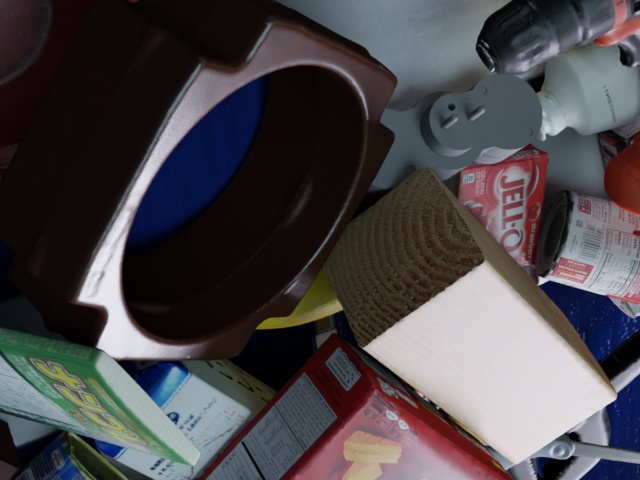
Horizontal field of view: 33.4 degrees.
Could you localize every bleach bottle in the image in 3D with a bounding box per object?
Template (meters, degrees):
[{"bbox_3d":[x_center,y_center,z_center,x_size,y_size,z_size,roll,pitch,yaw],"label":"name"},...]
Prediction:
[{"bbox_3d":[0.242,-0.157,0.728,0.251,0.068,0.102,-35,126,-4],"label":"bleach bottle"}]

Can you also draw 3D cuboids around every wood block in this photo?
[{"bbox_3d":[0.100,0.056,0.697,0.091,0.090,0.205,-38,135,13],"label":"wood block"}]

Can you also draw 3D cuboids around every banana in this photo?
[{"bbox_3d":[0.008,0.014,0.718,0.197,0.037,0.069,-33,100,-11],"label":"banana"}]

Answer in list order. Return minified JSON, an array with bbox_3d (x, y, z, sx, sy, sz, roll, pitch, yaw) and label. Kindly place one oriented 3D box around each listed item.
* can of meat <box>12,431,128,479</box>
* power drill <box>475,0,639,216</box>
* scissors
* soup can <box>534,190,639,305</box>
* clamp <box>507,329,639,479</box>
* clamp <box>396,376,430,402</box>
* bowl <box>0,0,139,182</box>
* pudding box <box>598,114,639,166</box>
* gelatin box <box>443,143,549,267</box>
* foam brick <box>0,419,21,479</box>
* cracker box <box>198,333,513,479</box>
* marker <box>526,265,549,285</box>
[{"bbox_3d":[-0.167,0.186,0.705,0.084,0.057,0.102,-41,126,-4],"label":"can of meat"},{"bbox_3d":[0.197,-0.105,0.663,0.184,0.057,0.187,-32,128,-4],"label":"power drill"},{"bbox_3d":[0.173,0.174,0.846,0.201,0.016,0.096,21,121,-7],"label":"scissors"},{"bbox_3d":[0.215,0.008,0.773,0.102,0.068,0.068,15,110,-2],"label":"soup can"},{"bbox_3d":[0.201,0.129,0.850,0.164,0.036,0.210,-2,121,1],"label":"clamp"},{"bbox_3d":[0.048,0.185,0.822,0.120,0.039,0.171,23,103,-36],"label":"clamp"},{"bbox_3d":[-0.176,-0.111,0.545,0.161,0.055,0.162,-12,120,-21],"label":"bowl"},{"bbox_3d":[0.268,-0.073,0.799,0.113,0.039,0.090,-32,126,-11],"label":"pudding box"},{"bbox_3d":[0.121,-0.020,0.757,0.073,0.030,0.089,-9,119,-22],"label":"gelatin box"},{"bbox_3d":[-0.231,0.143,0.652,0.078,0.053,0.051,-47,126,3],"label":"foam brick"},{"bbox_3d":[0.001,0.188,0.683,0.214,0.072,0.164,-48,125,4],"label":"cracker box"},{"bbox_3d":[0.214,0.003,0.823,0.121,0.020,0.020,-24,123,-14],"label":"marker"}]
